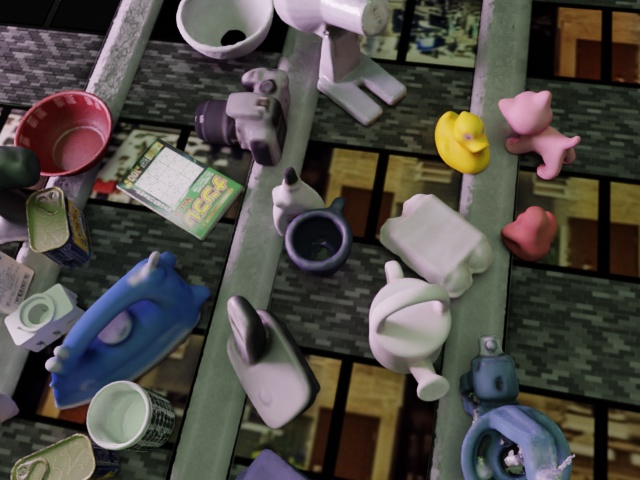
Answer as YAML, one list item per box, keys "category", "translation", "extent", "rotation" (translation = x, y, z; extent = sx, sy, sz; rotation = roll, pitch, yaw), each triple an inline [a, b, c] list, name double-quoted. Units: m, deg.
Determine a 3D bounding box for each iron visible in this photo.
- category: "iron"
  translation: [-0.277, 0.120, 0.760]
  extent: [0.118, 0.141, 0.258]
  rotation: [40, 76, 19]

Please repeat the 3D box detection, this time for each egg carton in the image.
- category: "egg carton"
  translation: [0.164, 0.006, 0.807]
  extent: [0.150, 0.069, 0.107]
  rotation: [41, 76, 19]

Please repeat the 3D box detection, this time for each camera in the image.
- category: "camera"
  translation: [-0.123, -0.203, 0.902]
  extent: [0.136, 0.101, 0.143]
  rotation: [5, 68, 7]

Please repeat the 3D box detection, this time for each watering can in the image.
- category: "watering can"
  translation: [0.114, 0.105, 0.702]
  extent: [0.101, 0.194, 0.172]
  rotation: [-35, 69, -9]

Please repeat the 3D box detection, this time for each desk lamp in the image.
- category: "desk lamp"
  translation: [0.036, -0.318, 0.874]
  extent: [0.118, 0.214, 0.203]
  rotation: [-43, 70, -12]

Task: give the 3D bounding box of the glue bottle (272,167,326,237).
- category: "glue bottle"
  translation: [-0.033, -0.055, 0.793]
  extent: [0.078, 0.173, 0.037]
  rotation: [-12, 67, 1]

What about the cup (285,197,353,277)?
- category: "cup"
  translation: [0.007, 0.003, 0.808]
  extent: [0.091, 0.095, 0.118]
  rotation: [23, 71, 14]

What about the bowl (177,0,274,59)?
- category: "bowl"
  translation: [-0.156, -0.372, 0.989]
  extent: [0.167, 0.075, 0.167]
  rotation: [-2, 67, 4]

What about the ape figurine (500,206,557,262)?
- category: "ape figurine"
  translation: [0.293, -0.016, 0.792]
  extent: [0.077, 0.092, 0.076]
  rotation: [0, 67, 5]

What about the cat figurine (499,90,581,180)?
- category: "cat figurine"
  translation: [0.322, -0.166, 0.838]
  extent: [0.127, 0.118, 0.067]
  rotation: [41, 77, 19]

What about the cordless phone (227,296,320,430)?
- category: "cordless phone"
  translation: [-0.069, 0.148, 0.706]
  extent: [0.094, 0.185, 0.147]
  rotation: [-34, 68, -9]

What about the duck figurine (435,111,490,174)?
- category: "duck figurine"
  translation: [0.218, -0.160, 0.862]
  extent: [0.077, 0.086, 0.104]
  rotation: [-27, 68, -6]

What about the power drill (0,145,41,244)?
- category: "power drill"
  translation: [-0.497, -0.068, 0.821]
  extent: [0.229, 0.208, 0.075]
  rotation: [-10, 67, 1]

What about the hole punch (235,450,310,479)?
- category: "hole punch"
  translation: [-0.064, 0.318, 0.686]
  extent: [0.101, 0.091, 0.109]
  rotation: [31, 74, 16]

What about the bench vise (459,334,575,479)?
- category: "bench vise"
  translation: [0.203, 0.209, 0.637]
  extent: [0.121, 0.220, 0.207]
  rotation: [-24, 67, -5]
